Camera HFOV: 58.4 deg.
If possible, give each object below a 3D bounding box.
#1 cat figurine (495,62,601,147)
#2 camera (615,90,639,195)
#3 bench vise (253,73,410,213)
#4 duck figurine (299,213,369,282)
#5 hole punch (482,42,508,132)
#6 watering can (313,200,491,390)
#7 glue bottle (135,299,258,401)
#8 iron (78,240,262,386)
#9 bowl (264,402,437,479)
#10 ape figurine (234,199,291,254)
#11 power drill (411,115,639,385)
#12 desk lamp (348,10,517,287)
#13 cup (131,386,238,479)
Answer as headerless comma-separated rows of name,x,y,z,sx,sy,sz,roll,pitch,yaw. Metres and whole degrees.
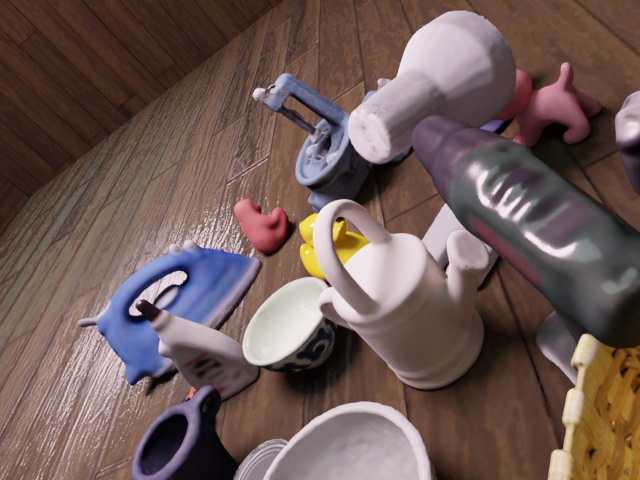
cat figurine,0.237,-0.167,0.659,0.127,0.118,0.067,-4,47,48
camera,0.309,-0.073,0.466,0.142,0.101,0.137,2,51,51
bench vise,0.015,-0.171,0.826,0.121,0.220,0.208,5,54,53
duck figurine,0.007,0.003,0.743,0.104,0.086,0.077,-11,42,43
hole punch,0.206,-0.202,0.770,0.109,0.091,0.100,-52,31,-16
watering can,0.067,0.038,0.513,0.172,0.194,0.101,-32,31,18
glue bottle,-0.154,0.126,0.682,0.078,0.173,0.037,-36,30,11
iron,-0.222,0.082,0.855,0.258,0.142,0.118,-46,30,-7
bowl,0.029,0.217,0.443,0.167,0.075,0.167,-30,32,21
ape figurine,-0.097,-0.029,0.903,0.077,0.092,0.076,-15,39,39
power drill,0.163,0.017,0.410,0.075,0.209,0.229,-40,29,4
desk lamp,0.130,-0.095,0.594,0.117,0.214,0.203,5,54,53
cup,-0.125,0.222,0.601,0.091,0.095,0.118,0,50,50
